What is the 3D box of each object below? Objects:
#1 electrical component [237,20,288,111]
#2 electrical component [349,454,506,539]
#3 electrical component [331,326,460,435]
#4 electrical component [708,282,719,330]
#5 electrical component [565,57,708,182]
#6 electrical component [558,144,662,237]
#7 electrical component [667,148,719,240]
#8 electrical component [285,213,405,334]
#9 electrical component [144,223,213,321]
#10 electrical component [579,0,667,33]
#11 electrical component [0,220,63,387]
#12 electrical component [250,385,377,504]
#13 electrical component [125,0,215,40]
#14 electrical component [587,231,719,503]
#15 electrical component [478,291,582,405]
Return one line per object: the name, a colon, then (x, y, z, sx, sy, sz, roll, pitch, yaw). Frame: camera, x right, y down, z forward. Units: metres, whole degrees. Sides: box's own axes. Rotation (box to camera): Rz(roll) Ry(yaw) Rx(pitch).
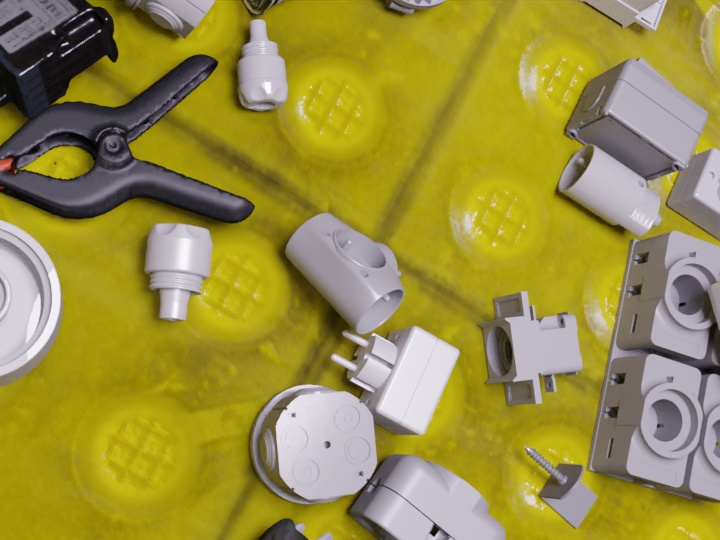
electrical component: (-0.069, -0.144, 0.753, 0.035, 0.035, 0.061, -2, 80, -20)
electrical component: (0.049, 0.171, 0.739, 0.095, 0.054, 0.059, 41, 71, -10)
electrical component: (0.017, 0.069, 0.746, 0.077, 0.047, 0.065, 30, 73, -14)
electrical component: (0.301, 0.046, 0.778, 0.062, 0.061, 0.096, -15, 87, -21)
electrical component: (0.222, -0.114, 0.839, 0.096, 0.062, 0.061, 32, 73, -13)
electrical component: (0.199, -0.058, 0.832, 0.081, 0.043, 0.043, 31, 73, -13)
electrical component: (0.297, -0.062, 0.850, 0.066, 0.077, 0.047, 30, 74, -13)
electrical component: (0.000, 0.000, 0.745, 0.077, 0.044, 0.079, 46, 29, 22)
electrical component: (-0.121, 0.002, 0.708, 0.043, 0.043, 0.062, 7, 80, -19)
electrical component: (0.215, -0.230, 0.853, 0.081, 0.064, 0.042, 27, 75, -15)
electrical component: (-0.234, 0.019, 0.655, 0.108, 0.060, 0.108, 3, 81, -20)
electrical component: (-0.030, 0.117, 0.720, 0.080, 0.051, 0.080, 3, 81, -19)
electrical component: (-0.118, -0.199, 0.720, 0.051, 0.080, 0.080, 33, 72, -18)
electrical component: (0.252, 0.075, 0.823, 0.105, 0.060, 0.186, 18, 76, -17)
electrical component: (0.126, 0.057, 0.791, 0.064, 0.042, 0.081, -5, 84, -24)
